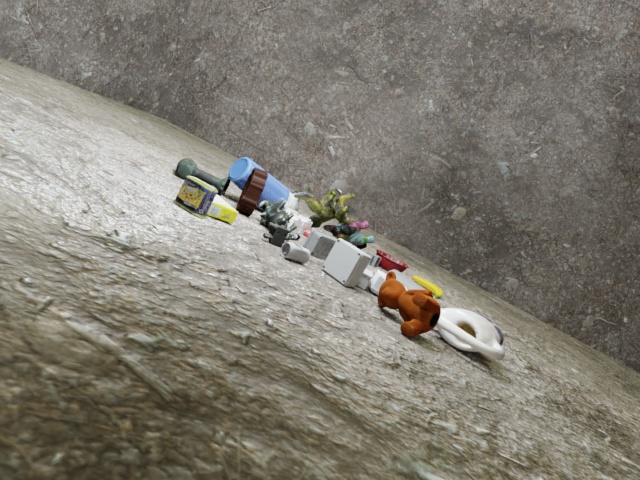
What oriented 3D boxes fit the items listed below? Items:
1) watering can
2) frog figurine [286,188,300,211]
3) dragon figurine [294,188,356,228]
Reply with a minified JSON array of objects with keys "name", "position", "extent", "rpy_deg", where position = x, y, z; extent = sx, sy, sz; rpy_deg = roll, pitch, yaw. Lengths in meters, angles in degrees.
[{"name":"watering can","position":[0.378,0.232,1.461],"extent":[0.352,0.103,0.223],"rpy_deg":[34,9,39]},{"name":"frog figurine","position":[-0.174,-0.162,2.296],"extent":[0.161,0.120,0.139],"rpy_deg":[-29,57,-37]},{"name":"dragon figurine","position":[0.006,-0.107,2.136],"extent":[0.409,0.238,0.125],"rpy_deg":[8,54,-36]}]
